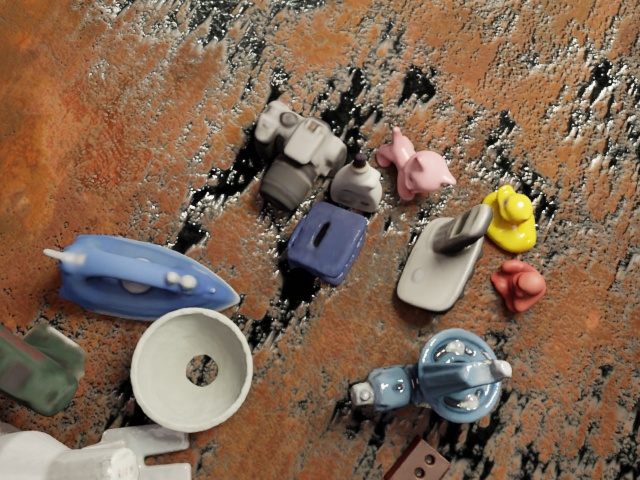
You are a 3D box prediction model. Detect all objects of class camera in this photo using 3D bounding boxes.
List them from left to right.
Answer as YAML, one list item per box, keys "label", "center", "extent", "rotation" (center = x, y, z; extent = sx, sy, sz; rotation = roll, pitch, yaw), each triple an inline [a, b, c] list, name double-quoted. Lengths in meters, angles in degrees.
- label: "camera"
  center: [-0.048, -0.123, 0.872]
  extent: [0.143, 0.101, 0.137]
  rotation: [30, 78, 7]

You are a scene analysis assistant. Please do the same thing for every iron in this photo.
- label: "iron"
  center: [-0.247, 0.051, 0.807]
  extent: [0.258, 0.141, 0.119]
  rotation: [9, 76, 2]

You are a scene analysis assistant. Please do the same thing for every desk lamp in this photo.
- label: "desk lamp"
  center: [-0.284, 0.287, 0.711]
  extent: [0.203, 0.213, 0.118]
  rotation: [-8, 76, -2]

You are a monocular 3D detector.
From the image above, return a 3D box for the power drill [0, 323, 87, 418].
- label: "power drill"
  center: [-0.403, 0.147, 0.749]
  extent: [0.229, 0.208, 0.076]
  rotation: [31, 78, 8]

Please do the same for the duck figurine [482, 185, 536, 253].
- label: "duck figurine"
  center: [0.291, -0.035, 0.857]
  extent: [0.077, 0.086, 0.104]
  rotation: [-25, 77, -6]

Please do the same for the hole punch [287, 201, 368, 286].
- label: "hole punch"
  center: [0.008, 0.003, 0.845]
  extent: [0.101, 0.091, 0.109]
  rotation: [27, 78, 7]

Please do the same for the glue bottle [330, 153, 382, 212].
- label: "glue bottle"
  center: [0.055, -0.087, 0.825]
  extent: [0.078, 0.173, 0.037]
  rotation: [18, 77, 5]

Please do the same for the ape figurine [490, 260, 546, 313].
- label: "ape figurine"
  center: [0.295, 0.065, 0.829]
  extent: [0.076, 0.092, 0.078]
  rotation: [11, 76, 3]

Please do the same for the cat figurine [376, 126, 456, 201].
- label: "cat figurine"
  center: [0.144, -0.115, 0.861]
  extent: [0.067, 0.118, 0.127]
  rotation: [-32, 78, -7]

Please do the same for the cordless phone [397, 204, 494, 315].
- label: "cordless phone"
  center: [0.177, 0.025, 0.791]
  extent: [0.094, 0.185, 0.148]
  rotation: [23, 77, 6]

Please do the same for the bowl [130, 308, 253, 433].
- label: "bowl"
  center: [-0.174, 0.182, 0.809]
  extent: [0.167, 0.075, 0.167]
  rotation: [0, 76, 0]

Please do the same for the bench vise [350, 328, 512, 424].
- label: "bench vise"
  center: [0.152, 0.191, 0.732]
  extent: [0.207, 0.220, 0.121]
  rotation: [-28, 77, -7]

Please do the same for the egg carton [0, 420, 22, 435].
- label: "egg carton"
  center: [-0.481, 0.285, 0.786]
  extent: [0.150, 0.069, 0.107]
  rotation: [25, 77, 6]
